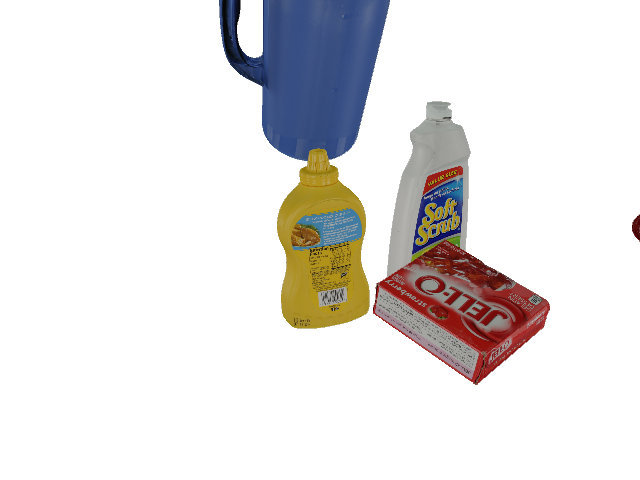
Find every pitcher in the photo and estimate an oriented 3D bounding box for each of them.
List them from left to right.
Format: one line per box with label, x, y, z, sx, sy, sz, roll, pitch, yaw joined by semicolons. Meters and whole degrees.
pitcher;-0.011;-0.201;1.099;0.149;0.243;0.144;31;51;19

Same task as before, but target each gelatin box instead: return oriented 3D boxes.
gelatin box;0.091;0.043;0.691;0.089;0.030;0.073;33;45;30

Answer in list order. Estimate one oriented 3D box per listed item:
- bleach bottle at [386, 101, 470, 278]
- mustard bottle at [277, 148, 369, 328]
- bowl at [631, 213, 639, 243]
bleach bottle;0.133;-0.045;1.322;0.102;0.251;0.068;-4;17;-17
mustard bottle;0.002;-0.004;1.145;0.096;0.192;0.058;-9;22;-16
bowl;0.416;0.015;1.149;0.162;0.055;0.162;-1;25;0
